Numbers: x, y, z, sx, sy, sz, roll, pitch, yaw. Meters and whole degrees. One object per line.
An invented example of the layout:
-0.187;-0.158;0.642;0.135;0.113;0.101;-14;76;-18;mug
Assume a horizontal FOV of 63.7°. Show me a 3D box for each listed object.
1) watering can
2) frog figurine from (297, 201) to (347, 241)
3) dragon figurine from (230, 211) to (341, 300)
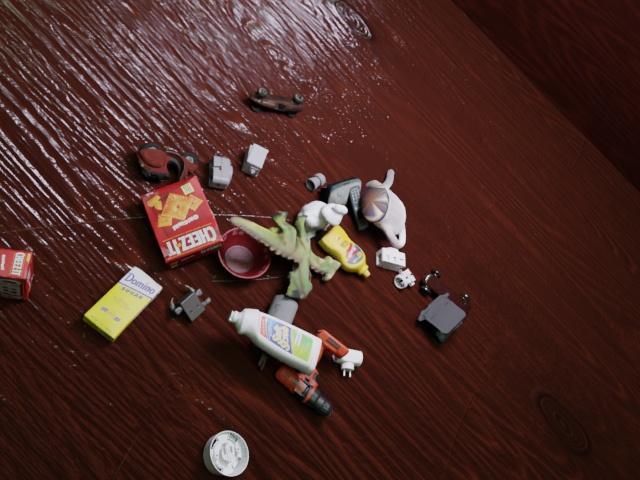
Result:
0.226;-0.138;1.795;0.221;0.103;0.355;33;43;-47;watering can
0.005;-0.082;1.623;0.138;0.156;0.124;-12;69;-33;frog figurine
-0.084;0.054;1.484;0.410;0.120;0.246;3;62;-50;dragon figurine
